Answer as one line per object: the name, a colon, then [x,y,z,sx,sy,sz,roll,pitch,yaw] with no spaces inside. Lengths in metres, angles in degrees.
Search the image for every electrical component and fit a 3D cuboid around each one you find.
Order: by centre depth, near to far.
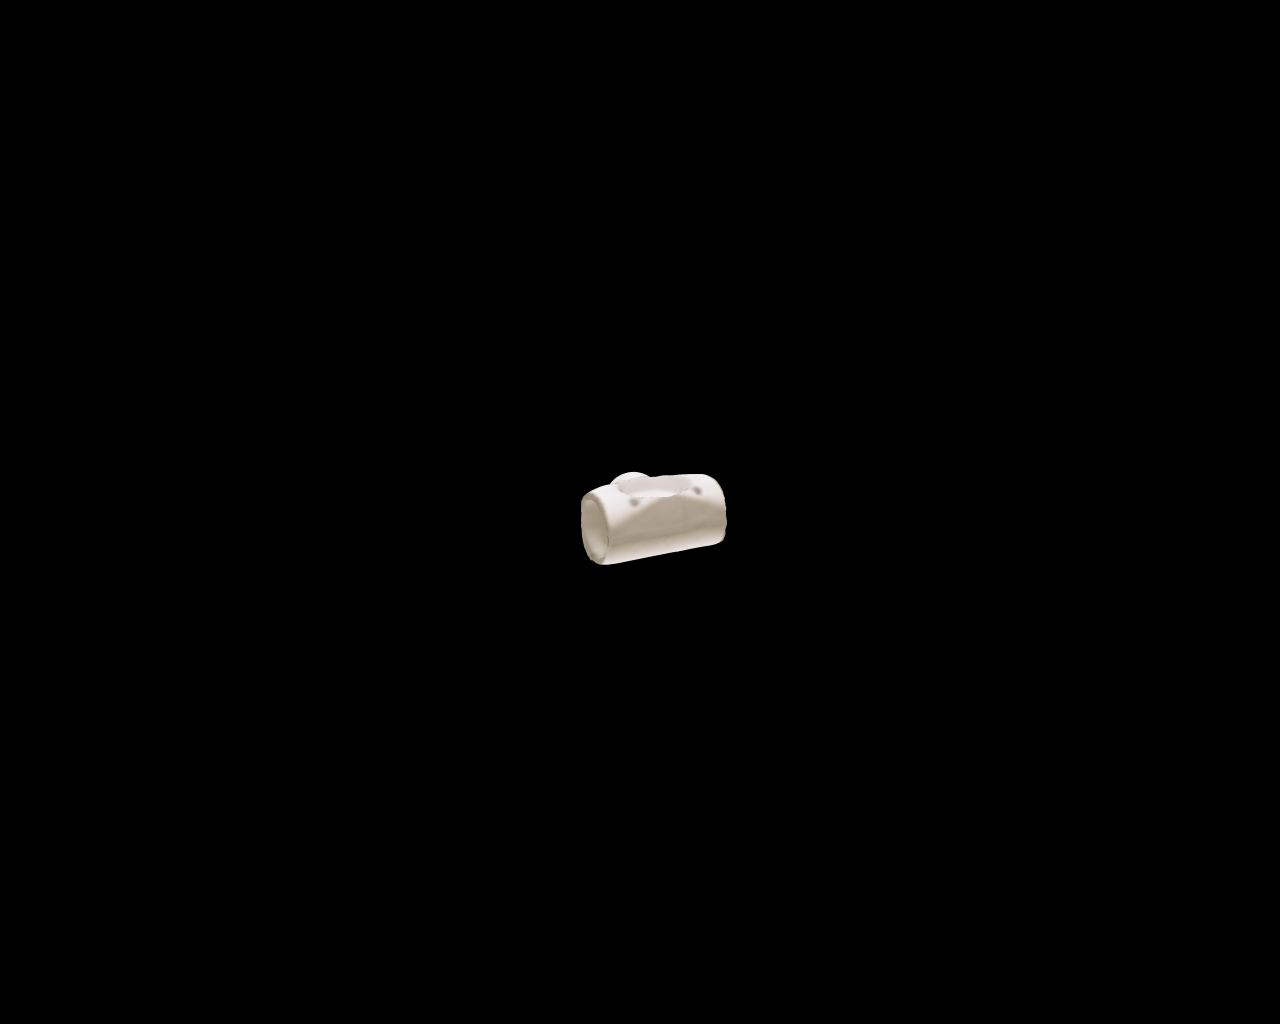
electrical component: [0.001,-0.003,0.650,0.077,0.044,0.079,-10,24,-22]
